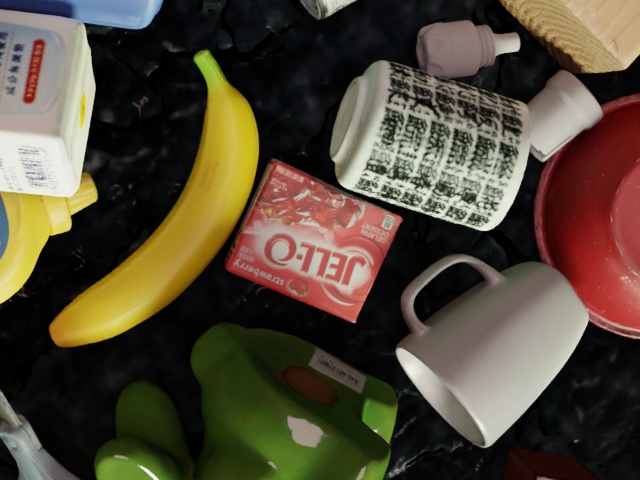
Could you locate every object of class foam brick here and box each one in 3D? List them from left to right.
[{"bbox_3d":[0.147,0.184,0.695,0.053,0.051,0.078,12,96,-12],"label":"foam brick"}]

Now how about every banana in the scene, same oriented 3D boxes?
[{"bbox_3d":[-0.088,-0.012,0.640,0.069,0.037,0.198,28,94,-7],"label":"banana"}]

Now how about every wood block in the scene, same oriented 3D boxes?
[{"bbox_3d":[0.204,-0.205,0.631,0.090,0.090,0.206,43,90,-11],"label":"wood block"}]

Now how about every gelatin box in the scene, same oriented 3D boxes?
[{"bbox_3d":[-0.004,0.001,0.657,0.089,0.030,0.073,24,94,-11],"label":"gelatin box"}]

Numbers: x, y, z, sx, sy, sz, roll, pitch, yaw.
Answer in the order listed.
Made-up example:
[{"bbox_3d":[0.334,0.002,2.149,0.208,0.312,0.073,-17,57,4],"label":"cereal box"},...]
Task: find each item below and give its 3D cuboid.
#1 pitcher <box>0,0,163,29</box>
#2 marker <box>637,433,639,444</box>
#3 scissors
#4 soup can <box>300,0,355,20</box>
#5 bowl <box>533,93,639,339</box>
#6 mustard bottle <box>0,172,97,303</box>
[{"bbox_3d":[-0.196,-0.177,0.541,0.242,0.145,0.149,8,77,-16],"label":"pitcher"},{"bbox_3d":[0.229,0.084,0.711,0.020,0.020,0.121,5,97,-10],"label":"marker"},{"bbox_3d":[-0.154,0.120,0.600,0.096,0.016,0.202,16,134,28],"label":"scissors"},{"bbox_3d":[0.028,-0.181,0.617,0.102,0.068,0.068,-30,101,-3],"label":"soup can"},{"bbox_3d":[0.218,-0.014,0.664,0.162,0.055,0.162,0,92,-1],"label":"bowl"},{"bbox_3d":[-0.218,-0.001,0.596,0.191,0.058,0.096,-20,72,-21],"label":"mustard bottle"}]
